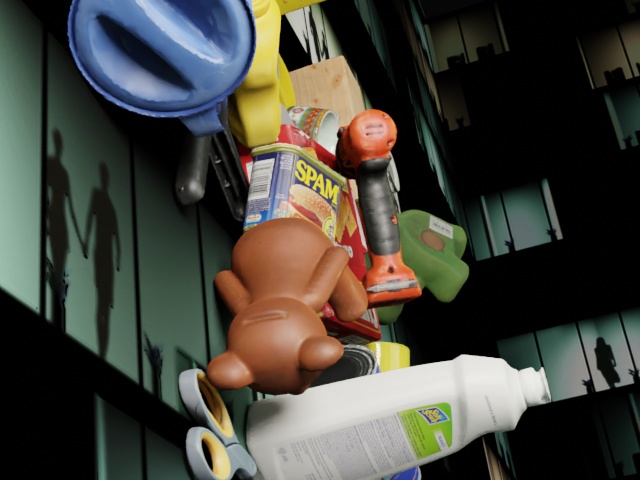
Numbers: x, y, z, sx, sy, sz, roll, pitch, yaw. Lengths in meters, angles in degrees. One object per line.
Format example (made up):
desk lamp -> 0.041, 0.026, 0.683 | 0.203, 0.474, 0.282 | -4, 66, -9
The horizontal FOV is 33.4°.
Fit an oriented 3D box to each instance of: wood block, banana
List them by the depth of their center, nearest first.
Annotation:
banana -> -0.068, -0.197, 1.228 | 0.197, 0.037, 0.069 | 43, 53, -65
wood block -> 0.016, -0.116, 1.356 | 0.090, 0.090, 0.206 | 50, 27, -62

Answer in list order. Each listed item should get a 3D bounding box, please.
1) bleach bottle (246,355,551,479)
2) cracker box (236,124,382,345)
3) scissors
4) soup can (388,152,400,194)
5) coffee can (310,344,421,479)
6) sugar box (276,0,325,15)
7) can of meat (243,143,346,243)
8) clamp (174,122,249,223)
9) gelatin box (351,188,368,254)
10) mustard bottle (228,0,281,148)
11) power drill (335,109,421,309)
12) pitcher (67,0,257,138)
bleach bottle -> 0.070, 0.156, 0.902 | 0.068, 0.251, 0.102 | -87, 158, -52
cracker box -> -0.007, 0.001, 1.132 | 0.164, 0.072, 0.214 | 28, 47, -64
scissors -> -0.063, 0.186, 0.830 | 0.096, 0.016, 0.201 | -89, 158, -56
soup can -> 0.049, -0.083, 1.428 | 0.068, 0.102, 0.068 | -16, 90, -77
coffee can -> 0.028, 0.187, 1.025 | 0.102, 0.103, 0.140 | -78, 150, -63
sugar box -> -0.054, -0.255, 1.027 | 0.093, 0.176, 0.048 | 47, 27, -60
can of meat -> -0.025, -0.031, 1.000 | 0.102, 0.058, 0.084 | 32, 59, -48
clamp -> -0.107, -0.117, 0.954 | 0.164, 0.036, 0.210 | -9, 88, -78
gelatin box -> 0.009, -0.017, 1.239 | 0.030, 0.073, 0.089 | 44, 29, -64
mustard bottle -> -0.067, -0.180, 1.011 | 0.192, 0.058, 0.096 | 93, -16, -58
power drill -> 0.051, -0.026, 1.074 | 0.184, 0.057, 0.187 | 116, -36, -83
pitcher -> -0.113, -0.204, 0.847 | 0.144, 0.149, 0.243 | 20, 34, -18
